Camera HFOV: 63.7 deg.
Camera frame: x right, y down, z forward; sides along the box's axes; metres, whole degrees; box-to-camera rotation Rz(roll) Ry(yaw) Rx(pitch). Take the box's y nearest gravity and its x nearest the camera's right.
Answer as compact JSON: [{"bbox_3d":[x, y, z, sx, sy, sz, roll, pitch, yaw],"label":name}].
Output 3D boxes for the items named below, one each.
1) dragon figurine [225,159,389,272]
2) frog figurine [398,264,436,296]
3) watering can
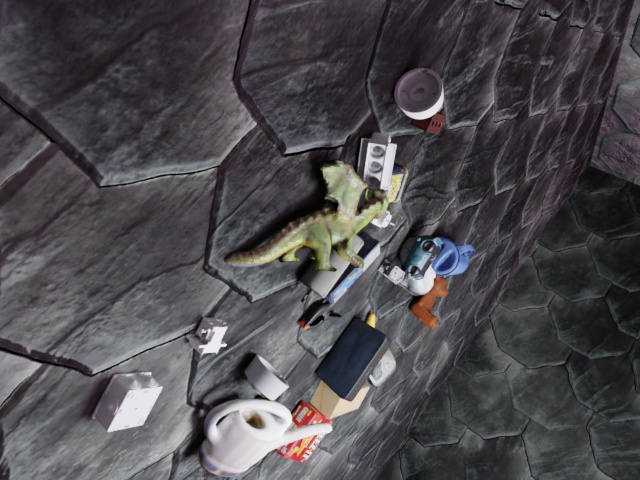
[{"bbox_3d":[0.003,-0.055,1.092,0.411,0.123,0.240,0,107,-42],"label":"dragon figurine"},{"bbox_3d":[0.341,0.102,1.723,0.136,0.125,0.157,20,113,-40],"label":"frog figurine"},{"bbox_3d":[-0.145,0.481,1.249,0.344,0.106,0.222,31,109,-36],"label":"watering can"}]
